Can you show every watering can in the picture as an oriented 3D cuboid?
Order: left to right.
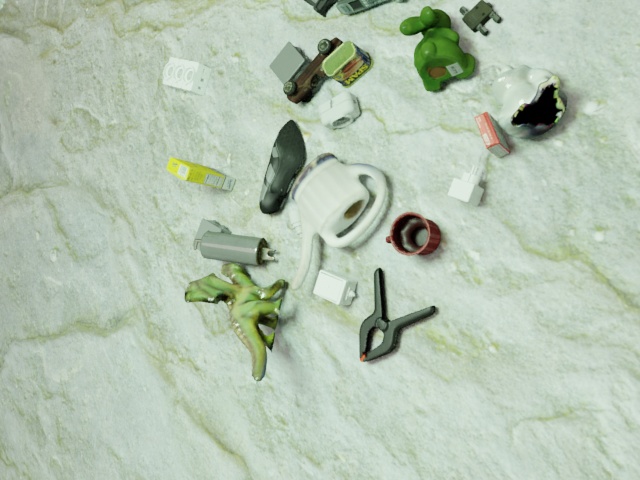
[{"bbox_3d":[0.004,-0.062,1.240,0.345,0.103,0.228,-45,60,12],"label":"watering can"}]

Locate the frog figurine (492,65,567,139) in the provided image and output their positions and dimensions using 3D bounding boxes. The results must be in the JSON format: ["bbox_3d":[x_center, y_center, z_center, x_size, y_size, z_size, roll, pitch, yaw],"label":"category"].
[{"bbox_3d":[0.404,-0.278,1.025,0.135,0.122,0.162,-64,20,21],"label":"frog figurine"}]

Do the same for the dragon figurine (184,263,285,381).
[{"bbox_3d":[-0.213,0.168,1.253,0.243,0.418,0.120,16,114,-3],"label":"dragon figurine"}]
